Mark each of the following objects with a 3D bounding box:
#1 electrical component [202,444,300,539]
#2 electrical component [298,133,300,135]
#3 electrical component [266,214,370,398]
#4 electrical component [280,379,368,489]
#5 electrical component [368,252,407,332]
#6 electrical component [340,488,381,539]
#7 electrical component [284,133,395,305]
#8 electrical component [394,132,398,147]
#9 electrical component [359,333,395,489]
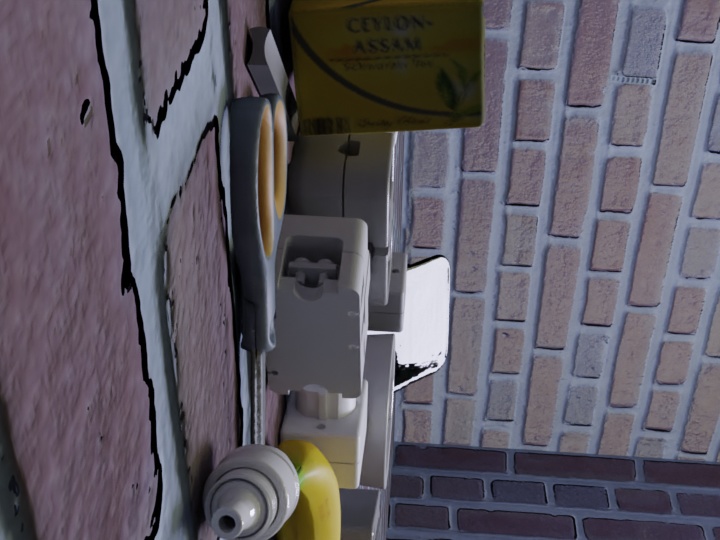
[{"bbox_3d":[-0.044,0.088,0.408,0.061,0.035,0.035,-26,119,-83],"label":"electrical component"},{"bbox_3d":[-0.011,-0.058,0.679,0.099,0.048,0.099,-83,174,-52],"label":"electrical component"},{"bbox_3d":[-0.022,0.017,0.558,0.089,0.050,0.055,89,5,-48],"label":"electrical component"},{"bbox_3d":[-0.021,0.081,0.652,0.065,0.047,0.076,-79,172,-64],"label":"electrical component"},{"bbox_3d":[0.000,0.000,0.765,0.047,0.066,0.076,-83,174,-50],"label":"electrical component"},{"bbox_3d":[-0.016,0.221,0.777,0.109,0.056,0.108,-40,133,-85],"label":"electrical component"},{"bbox_3d":[-0.012,-0.029,0.598,0.053,0.059,0.095,-83,174,-49],"label":"electrical component"},{"bbox_3d":[-0.007,-0.104,0.773,0.099,0.064,0.099,-173,-90,-80],"label":"electrical component"},{"bbox_3d":[-0.009,0.096,0.751,0.108,0.060,0.108,3,90,-86],"label":"electrical component"}]
